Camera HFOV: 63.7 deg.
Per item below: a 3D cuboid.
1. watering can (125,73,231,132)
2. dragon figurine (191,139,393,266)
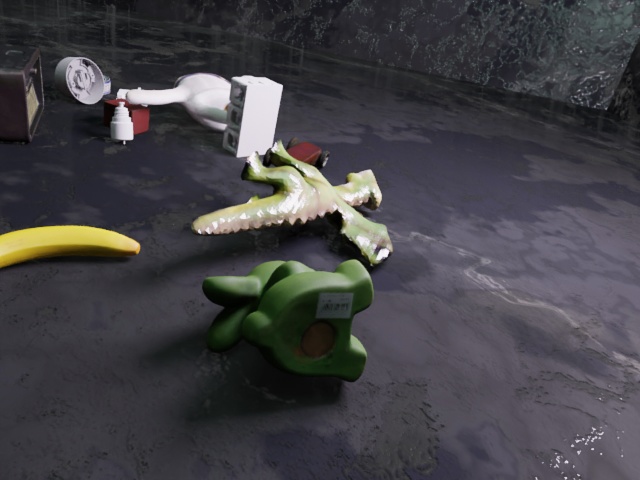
[{"bbox_3d":[-0.270,-0.313,1.152,0.347,0.102,0.228,5,26,-35],"label":"watering can"},{"bbox_3d":[0.002,-0.039,0.778,0.243,0.120,0.418,25,30,7],"label":"dragon figurine"}]
